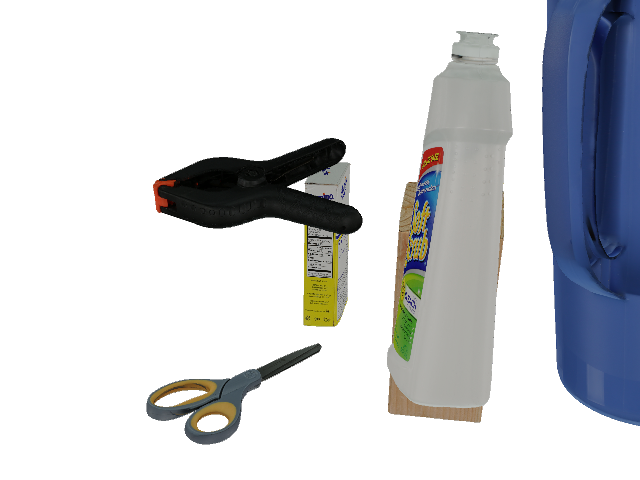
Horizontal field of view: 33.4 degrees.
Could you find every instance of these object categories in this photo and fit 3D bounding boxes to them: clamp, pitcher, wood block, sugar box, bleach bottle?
[{"bbox_3d":[-0.050,-0.048,0.890,0.171,0.039,0.120,3,32,1],"label":"clamp"},{"bbox_3d":[0.169,-0.030,0.527,0.149,0.243,0.145,-4,21,-1],"label":"pitcher"},{"bbox_3d":[0.114,0.059,0.990,0.091,0.206,0.090,5,32,7],"label":"wood block"},{"bbox_3d":[0.007,0.004,1.249,0.048,0.176,0.093,2,19,10],"label":"sugar box"},{"bbox_3d":[0.094,-0.017,0.741,0.068,0.251,0.102,3,13,-6],"label":"bleach bottle"}]

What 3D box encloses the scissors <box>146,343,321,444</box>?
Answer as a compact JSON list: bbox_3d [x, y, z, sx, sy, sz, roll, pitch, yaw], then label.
[{"bbox_3d":[-0.064,0.144,1.011,0.201,0.016,0.096,-11,33,-28],"label":"scissors"}]
